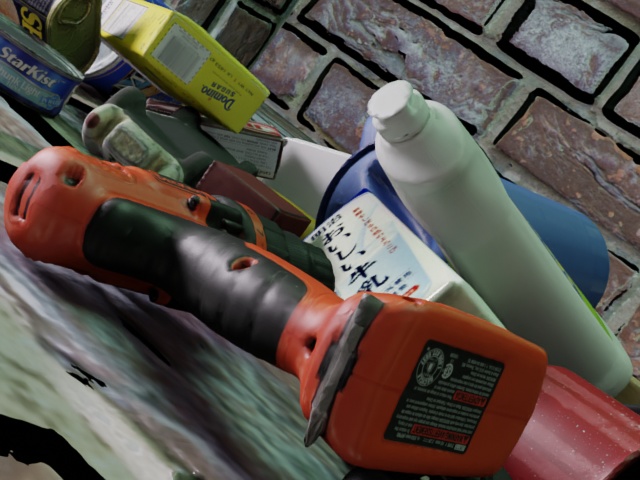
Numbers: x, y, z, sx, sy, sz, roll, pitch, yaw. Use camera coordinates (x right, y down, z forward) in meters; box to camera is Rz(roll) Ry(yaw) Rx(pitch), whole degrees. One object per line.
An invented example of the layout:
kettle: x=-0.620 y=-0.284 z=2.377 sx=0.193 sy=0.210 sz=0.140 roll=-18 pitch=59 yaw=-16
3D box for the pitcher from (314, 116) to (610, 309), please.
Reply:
pitcher: x=0.120 y=-0.002 z=0.833 sx=0.242 sy=0.149 sz=0.145 roll=12 pitch=18 yaw=-46

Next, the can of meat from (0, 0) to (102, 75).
can of meat: x=-0.210 y=-0.170 z=0.782 sx=0.084 sy=0.057 sz=0.102 roll=35 pitch=-31 yaw=8

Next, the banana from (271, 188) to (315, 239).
banana: x=-0.012 y=-0.001 z=0.851 sx=0.198 sy=0.037 sz=0.069 roll=37 pitch=7 yaw=6

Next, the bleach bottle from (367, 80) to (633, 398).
bleach bottle: x=0.103 y=0.005 z=0.643 sx=0.250 sy=0.068 sz=0.103 roll=50 pitch=7 yaw=-38

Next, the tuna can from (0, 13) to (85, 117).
tuna can: x=-0.200 y=-0.119 z=0.703 sx=0.086 sy=0.034 sz=0.086 roll=36 pitch=6 yaw=-5

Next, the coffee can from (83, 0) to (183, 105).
coffee can: x=-0.179 y=-0.181 z=0.977 sx=0.103 sy=0.103 sz=0.140 roll=39 pitch=6 yaw=19

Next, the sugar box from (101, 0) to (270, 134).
sugar box: x=-0.113 y=-0.138 z=0.810 sx=0.093 sy=0.048 sz=0.176 roll=40 pitch=-5 yaw=-29

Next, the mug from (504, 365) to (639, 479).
mug: x=0.123 y=0.120 z=0.508 sx=0.082 sy=0.093 sz=0.117 roll=36 pitch=-27 yaw=49

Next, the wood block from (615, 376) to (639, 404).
wood block: x=0.208 y=0.145 z=0.731 sx=0.090 sy=0.090 sz=0.206 roll=30 pitch=8 yaw=-47

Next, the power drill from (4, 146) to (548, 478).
power drill: x=-0.009 y=0.027 z=0.422 sx=0.188 sy=0.057 sz=0.184 roll=24 pitch=4 yaw=40

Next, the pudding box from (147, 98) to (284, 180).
pudding box: x=-0.089 y=-0.082 z=0.859 sx=0.113 sy=0.039 sz=0.090 roll=9 pitch=11 yaw=-9

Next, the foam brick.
foam brick: x=-0.048 y=-0.009 z=0.641 sx=0.051 sy=0.053 sz=0.078 roll=38 pitch=5 yaw=12

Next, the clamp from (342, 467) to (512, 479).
clamp: x=0.044 y=0.097 z=0.427 sx=0.120 sy=0.039 sz=0.171 roll=37 pitch=2 yaw=-19
